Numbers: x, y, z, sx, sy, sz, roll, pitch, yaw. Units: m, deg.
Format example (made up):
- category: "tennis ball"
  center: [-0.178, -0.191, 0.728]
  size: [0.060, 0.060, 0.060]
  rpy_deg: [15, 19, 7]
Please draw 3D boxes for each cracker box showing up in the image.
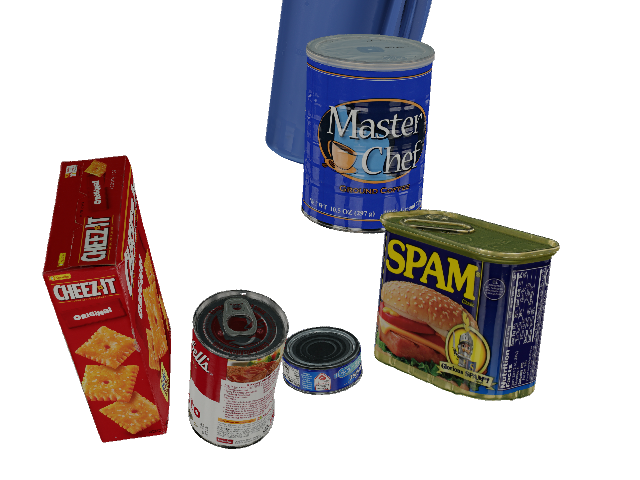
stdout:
- category: "cracker box"
  center: [-0.190, 0.054, 0.990]
  size: [0.072, 0.214, 0.164]
  rpy_deg: [-7, 39, -1]

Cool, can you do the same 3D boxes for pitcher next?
- category: "pitcher"
  center: [0.023, -0.197, 1.070]
  size: [0.145, 0.243, 0.149]
  rpy_deg: [11, 19, -1]

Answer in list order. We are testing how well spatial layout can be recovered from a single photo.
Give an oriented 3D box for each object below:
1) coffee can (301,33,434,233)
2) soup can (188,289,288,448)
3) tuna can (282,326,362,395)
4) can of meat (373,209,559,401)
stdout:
- category: "coffee can"
  center: [0.037, -0.089, 0.875]
  size: [0.103, 0.140, 0.103]
  rpy_deg: [2, 23, -1]
- category: "soup can"
  center: [-0.062, 0.095, 0.783]
  size: [0.068, 0.102, 0.068]
  rpy_deg: [5, 41, -5]
- category: "tuna can"
  center: [0.001, 0.126, 1.134]
  size: [0.086, 0.034, 0.086]
  rpy_deg: [-3, 26, 1]
- category: "can of meat"
  center: [0.077, 0.034, 0.591]
  size: [0.057, 0.084, 0.102]
  rpy_deg: [-7, 17, -39]
